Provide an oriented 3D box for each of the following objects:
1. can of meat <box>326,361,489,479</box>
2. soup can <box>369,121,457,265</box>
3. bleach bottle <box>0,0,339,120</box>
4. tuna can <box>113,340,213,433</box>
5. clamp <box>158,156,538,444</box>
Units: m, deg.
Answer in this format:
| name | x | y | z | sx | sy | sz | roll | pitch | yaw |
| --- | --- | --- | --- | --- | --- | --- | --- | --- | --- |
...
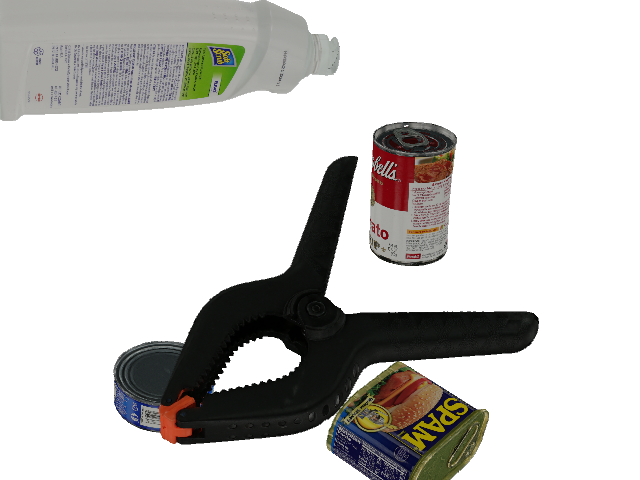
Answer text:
| name | x | y | z | sx | sy | sz | roll | pitch | yaw |
| --- | --- | --- | --- | --- | --- | --- | --- | --- | --- |
| can of meat | 0.067 | 0.148 | 0.828 | 0.084 | 0.057 | 0.101 | 30 | 39 | 29 |
| soup can | 0.075 | -0.039 | 0.881 | 0.068 | 0.102 | 0.068 | 1 | 28 | -1 |
| bleach bottle | -0.111 | -0.136 | 0.793 | 0.250 | 0.068 | 0.103 | 0 | -34 | -16 |
| tuna can | -0.133 | 0.124 | 0.907 | 0.086 | 0.034 | 0.086 | 6 | 31 | -4 |
| clamp | -0.006 | 0.039 | 0.594 | 0.209 | 0.165 | 0.036 | -26 | -32 | -23 |
